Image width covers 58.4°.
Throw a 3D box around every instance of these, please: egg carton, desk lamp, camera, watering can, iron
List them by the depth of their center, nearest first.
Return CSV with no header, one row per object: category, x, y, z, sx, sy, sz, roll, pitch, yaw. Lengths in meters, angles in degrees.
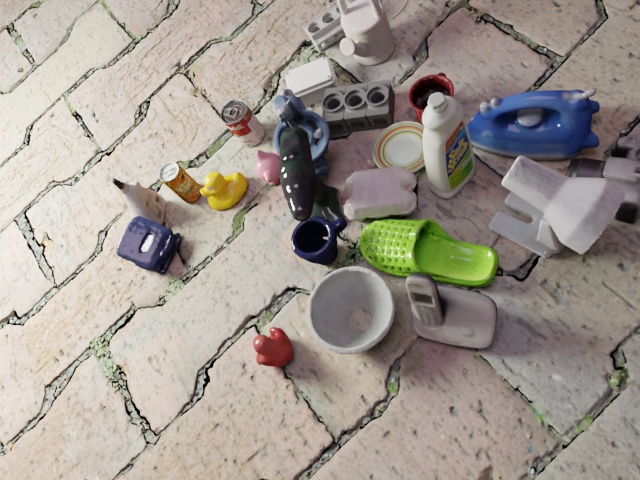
desk lamp,0.383,-0.050,0.952,0.202,0.214,0.118,30,80,29
camera,0.510,-0.121,1.003,0.136,0.101,0.143,16,73,26
iron,0.387,-0.233,1.077,0.257,0.142,0.119,2,67,21
egg carton,0.121,-0.091,1.155,0.150,0.070,0.107,-7,64,18
watering can,0.097,-0.483,1.271,0.100,0.194,0.173,-7,64,18

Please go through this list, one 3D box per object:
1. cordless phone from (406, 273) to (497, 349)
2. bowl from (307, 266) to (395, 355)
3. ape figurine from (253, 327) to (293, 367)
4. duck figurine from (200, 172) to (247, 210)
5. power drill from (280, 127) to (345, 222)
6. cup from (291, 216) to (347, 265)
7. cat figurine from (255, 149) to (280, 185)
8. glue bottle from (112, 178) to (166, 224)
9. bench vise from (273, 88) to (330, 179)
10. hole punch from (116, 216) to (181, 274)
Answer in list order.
cordless phone,0.217,0.111,0.958,0.147,0.185,0.094,6,69,23
bowl,0.064,0.138,1.068,0.167,0.075,0.167,-8,64,17
ape figurine,-0.096,0.203,1.088,0.078,0.092,0.076,-47,59,-5
duck figurine,-0.222,-0.124,1.289,0.104,0.086,0.077,-35,59,2
power drill,-0.020,-0.100,1.131,0.075,0.209,0.229,-19,61,12
cup,0.010,0.004,1.138,0.117,0.095,0.091,-31,59,5
cat figurine,-0.098,-0.172,1.246,0.067,0.118,0.128,11,71,25
glue bottle,-0.413,-0.096,1.298,0.037,0.173,0.078,-7,64,18
bench vise,-0.064,-0.247,1.209,0.121,0.220,0.207,-39,59,0
hole punch,-0.383,0.010,1.286,0.100,0.091,0.109,14,72,26
